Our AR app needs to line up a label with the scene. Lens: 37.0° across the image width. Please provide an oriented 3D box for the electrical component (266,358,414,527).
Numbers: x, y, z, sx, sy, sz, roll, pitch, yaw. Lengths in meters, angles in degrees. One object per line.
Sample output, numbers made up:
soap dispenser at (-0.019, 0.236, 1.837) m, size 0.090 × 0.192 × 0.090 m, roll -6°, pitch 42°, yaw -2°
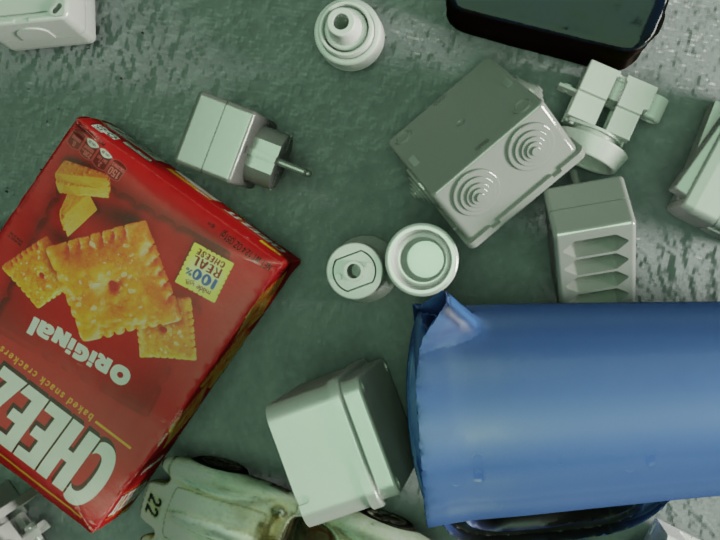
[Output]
electrical component at (-0.007, 0.101, 0.658) m, size 0.057 × 0.113 × 0.078 m, roll -21°, pitch 89°, yaw 10°

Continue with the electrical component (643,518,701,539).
electrical component at (0.185, 0.207, 0.668) m, size 0.056 × 0.050 × 0.089 m, roll 26°, pitch 94°, yaw 5°

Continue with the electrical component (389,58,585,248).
electrical component at (0.073, -0.074, 0.652) m, size 0.100 × 0.099 × 0.048 m, roll -40°, pitch 123°, yaw 6°

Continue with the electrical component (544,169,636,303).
electrical component at (0.139, -0.028, 0.663) m, size 0.047 × 0.083 × 0.075 m, roll -10°, pitch 52°, yaw 7°

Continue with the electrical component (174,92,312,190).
electrical component at (-0.068, -0.075, 0.685) m, size 0.077 × 0.066 × 0.047 m, roll 22°, pitch 94°, yaw 6°

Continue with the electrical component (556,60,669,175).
electrical component at (0.150, -0.093, 0.670) m, size 0.066 × 0.048 × 0.055 m, roll 24°, pitch 87°, yaw 4°

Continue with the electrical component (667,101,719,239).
electrical component at (0.232, -0.068, 0.652) m, size 0.061 × 0.062 × 0.096 m, roll 28°, pitch 94°, yaw 6°

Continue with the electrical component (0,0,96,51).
electrical component at (-0.211, -0.197, 0.707) m, size 0.062 × 0.061 × 0.096 m, roll -4°, pitch 83°, yaw 7°

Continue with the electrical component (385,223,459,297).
electrical component at (0.041, -0.007, 0.674) m, size 0.044 × 0.065 × 0.044 m, roll 0°, pitch 91°, yaw 7°

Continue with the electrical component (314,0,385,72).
electrical component at (-0.008, -0.150, 0.679) m, size 0.043 × 0.062 × 0.043 m, roll 0°, pitch 91°, yaw 7°

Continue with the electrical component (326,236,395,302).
electrical component at (0.000, 0.000, 0.679) m, size 0.044 × 0.065 × 0.044 m, roll 0°, pitch 91°, yaw 7°

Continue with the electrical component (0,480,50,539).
electrical component at (-0.248, 0.186, 0.684) m, size 0.079 × 0.121 × 0.063 m, roll -37°, pitch 89°, yaw 6°
